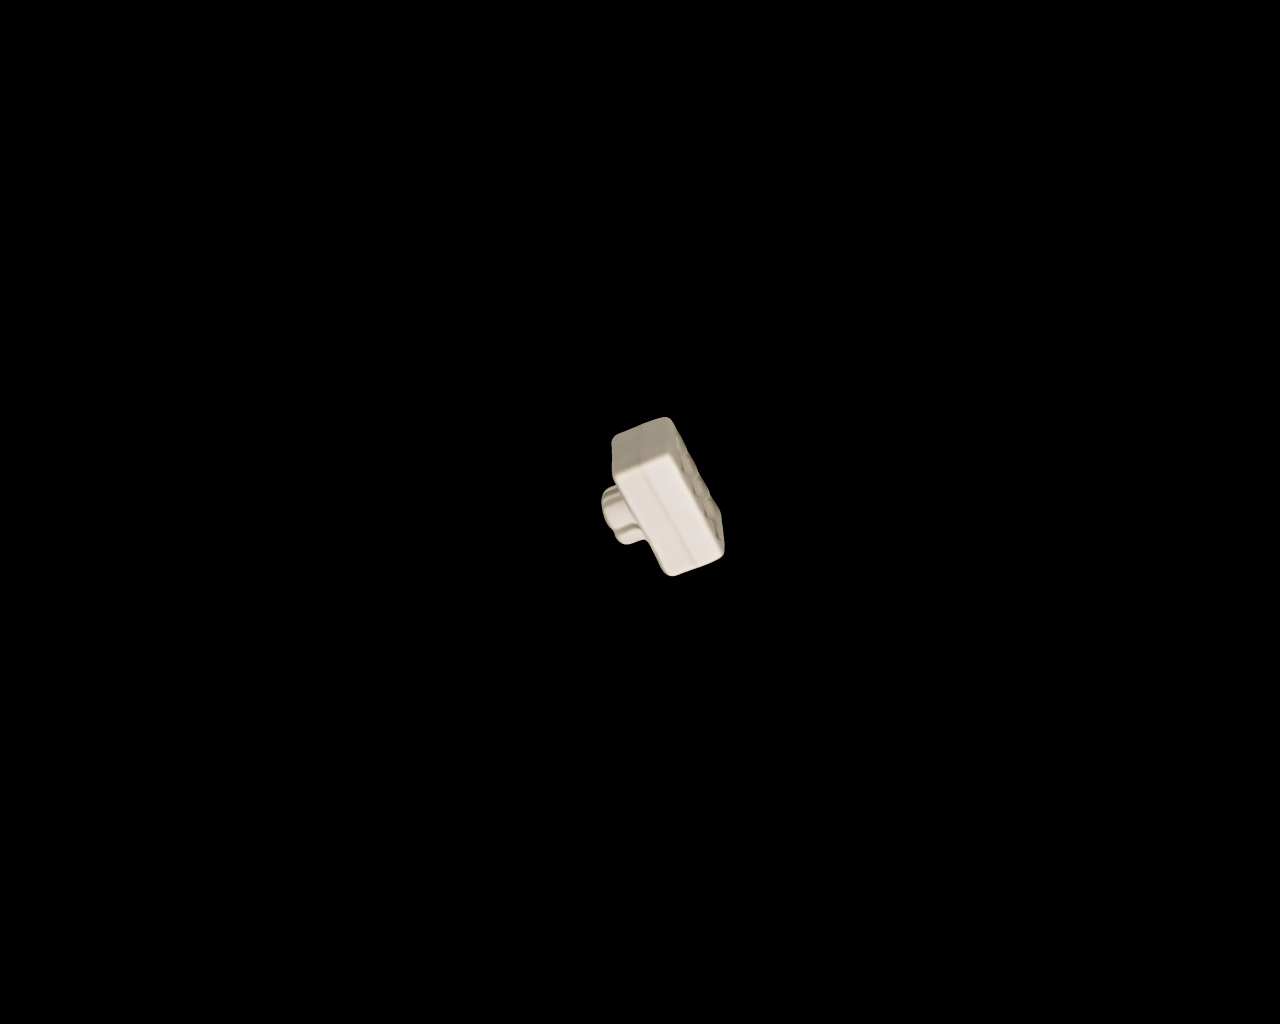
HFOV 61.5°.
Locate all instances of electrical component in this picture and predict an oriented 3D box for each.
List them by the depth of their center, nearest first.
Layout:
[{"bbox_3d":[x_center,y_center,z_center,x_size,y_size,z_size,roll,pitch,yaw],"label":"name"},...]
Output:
[{"bbox_3d":[0.001,-0.003,0.650,0.076,0.083,0.047,-21,32,14],"label":"electrical component"}]
